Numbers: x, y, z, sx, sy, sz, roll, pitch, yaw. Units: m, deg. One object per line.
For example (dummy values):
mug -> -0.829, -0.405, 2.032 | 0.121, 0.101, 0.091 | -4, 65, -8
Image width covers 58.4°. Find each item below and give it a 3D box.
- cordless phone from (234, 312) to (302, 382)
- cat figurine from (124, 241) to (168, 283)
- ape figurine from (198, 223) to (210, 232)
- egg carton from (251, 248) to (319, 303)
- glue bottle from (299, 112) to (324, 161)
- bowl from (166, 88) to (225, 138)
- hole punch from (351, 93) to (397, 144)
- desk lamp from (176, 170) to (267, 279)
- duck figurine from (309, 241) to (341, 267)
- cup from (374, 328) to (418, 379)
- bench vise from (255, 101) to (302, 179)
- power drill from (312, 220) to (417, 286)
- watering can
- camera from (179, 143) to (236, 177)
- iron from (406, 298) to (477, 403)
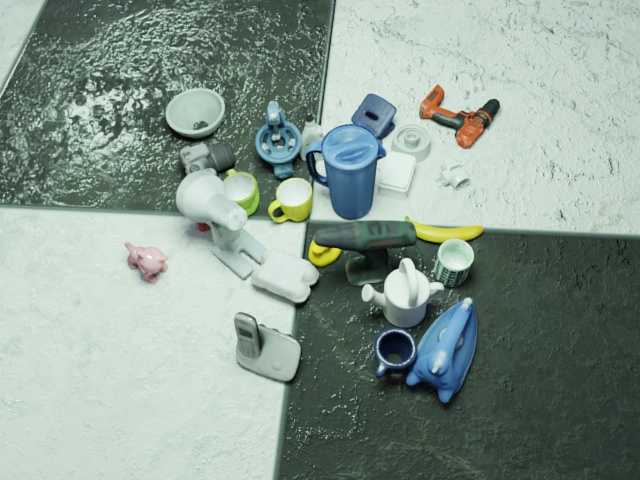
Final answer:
cordless phone -> -0.115, 0.220, 1.216 | 0.147, 0.185, 0.094 | 15, 62, 12
cat figurine -> -0.419, 0.043, 1.376 | 0.127, 0.118, 0.067 | 30, 66, 19
ape figurine -> -0.282, -0.069, 1.447 | 0.077, 0.092, 0.076 | 22, 64, 15
egg carton -> -0.082, 0.085, 1.359 | 0.150, 0.069, 0.107 | 20, 63, 15
glue bottle -> -0.021, -0.274, 1.503 | 0.078, 0.173, 0.037 | -2, 60, 3
bowl -> -0.345, -0.346, 1.621 | 0.167, 0.075, 0.167 | -1, 60, 3
hole punch -> 0.148, -0.332, 1.574 | 0.108, 0.091, 0.101 | 35, 68, 21
desk lamp -> -0.226, -0.043, 1.359 | 0.202, 0.214, 0.118 | 37, 69, 22
duck figurine -> 0.013, 0.005, 1.390 | 0.077, 0.086, 0.105 | 32, 67, 20
cup -> 0.154, 0.257, 1.230 | 0.091, 0.095, 0.118 | 30, 66, 19
bench vise -> -0.125, -0.293, 1.493 | 0.121, 0.220, 0.207 | -25, 61, -10
power drill -> 0.102, 0.024, 1.302 | 0.229, 0.208, 0.075 | -11, 60, -3
watering can -> 0.183, 0.115, 1.253 | 0.173, 0.194, 0.100 | -27, 62, -11
camera -> -0.292, -0.201, 1.520 | 0.137, 0.101, 0.143 | -24, 61, -10
iron -> 0.282, 0.206, 1.225 | 0.118, 0.141, 0.258 | 24, 64, 16
